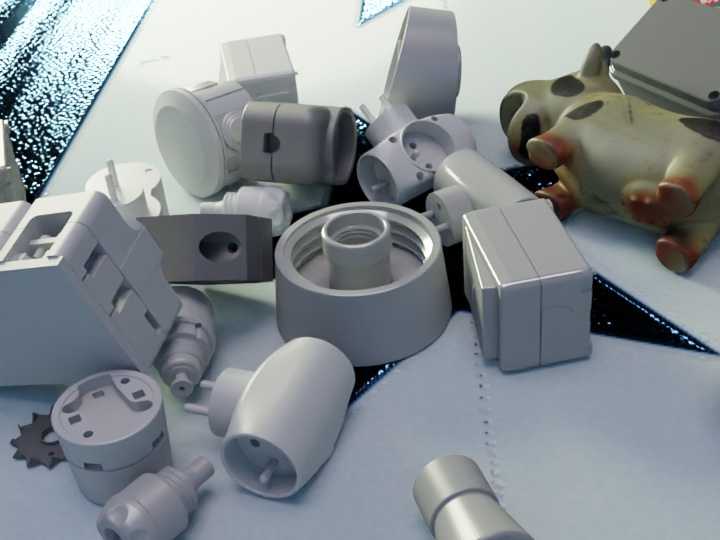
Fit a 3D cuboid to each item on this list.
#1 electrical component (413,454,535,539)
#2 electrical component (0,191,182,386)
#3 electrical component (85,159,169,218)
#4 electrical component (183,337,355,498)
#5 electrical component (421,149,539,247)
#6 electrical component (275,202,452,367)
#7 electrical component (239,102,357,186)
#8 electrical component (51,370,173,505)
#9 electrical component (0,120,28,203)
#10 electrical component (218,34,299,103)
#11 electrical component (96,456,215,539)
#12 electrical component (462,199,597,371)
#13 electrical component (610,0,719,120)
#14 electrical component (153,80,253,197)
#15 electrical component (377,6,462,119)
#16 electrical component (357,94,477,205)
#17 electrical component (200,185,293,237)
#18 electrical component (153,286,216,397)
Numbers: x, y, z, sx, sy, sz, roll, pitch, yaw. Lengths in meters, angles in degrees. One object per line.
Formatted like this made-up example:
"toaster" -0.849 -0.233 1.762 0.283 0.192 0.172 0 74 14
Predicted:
"electrical component" 0.050 0.115 0.491 0.044 0.044 0.065 -14 31 -11
"electrical component" -0.186 0.011 0.591 0.150 0.089 0.061 -5 44 27
"electrical component" -0.156 -0.036 0.704 0.052 0.073 0.138 -9 35 -4
"electrical component" -0.053 0.073 0.561 0.079 0.044 0.077 8 38 19
"electrical component" 0.069 -0.039 0.702 0.079 0.043 0.077 -20 37 -18
"electrical component" 0.000 0.000 0.642 0.108 0.060 0.108 -4 35 3
"electrical component" -0.038 -0.089 0.755 0.059 0.053 0.095 6 9 16
"electrical component" -0.125 0.086 0.550 0.055 0.047 0.055 -4 35 3
"electrical component" -0.270 -0.055 0.757 0.061 0.061 0.096 -14 36 -11
"electrical component" -0.080 -0.137 0.846 0.061 0.061 0.096 -10 35 -6
"electrical component" -0.095 0.112 0.521 0.035 0.035 0.061 20 40 32
"electrical component" 0.090 0.004 0.622 0.061 0.061 0.096 -10 35 -6
"electrical component" 0.250 -0.148 0.792 0.078 0.057 0.113 -48 45 -4
"electrical component" -0.110 -0.097 0.781 0.051 0.080 0.080 -27 40 -35
"electrical component" 0.044 -0.151 0.821 0.064 0.099 0.099 0 35 -2
"electrical component" 0.030 -0.091 0.762 0.077 0.044 0.079 -30 77 -30
"electrical component" -0.079 -0.040 0.734 0.061 0.035 0.035 1 36 14
"electrical component" -0.102 0.042 0.614 0.040 0.040 0.078 -9 35 -4
